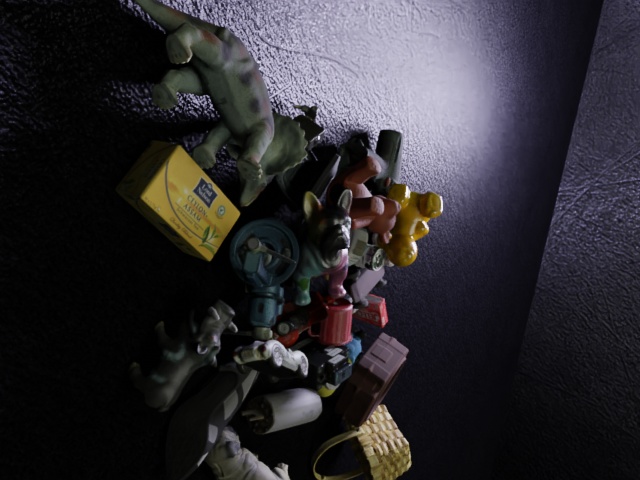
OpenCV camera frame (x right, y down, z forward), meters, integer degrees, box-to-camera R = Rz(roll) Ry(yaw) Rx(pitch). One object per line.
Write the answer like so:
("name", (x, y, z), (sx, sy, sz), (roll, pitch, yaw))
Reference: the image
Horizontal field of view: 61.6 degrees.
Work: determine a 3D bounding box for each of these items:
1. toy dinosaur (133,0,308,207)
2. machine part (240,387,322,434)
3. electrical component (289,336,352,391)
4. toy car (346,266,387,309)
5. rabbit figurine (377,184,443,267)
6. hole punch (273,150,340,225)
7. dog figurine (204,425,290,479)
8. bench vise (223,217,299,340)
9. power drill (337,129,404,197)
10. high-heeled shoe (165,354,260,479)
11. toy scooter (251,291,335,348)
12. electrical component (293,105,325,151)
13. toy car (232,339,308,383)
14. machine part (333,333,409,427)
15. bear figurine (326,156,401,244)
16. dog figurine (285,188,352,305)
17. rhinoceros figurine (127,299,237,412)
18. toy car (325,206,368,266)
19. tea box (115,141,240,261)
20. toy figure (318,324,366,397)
("toy dinosaur", (-0.138, -0.223, 0.798), (0.404, 0.131, 0.192), (68, 31, -30))
("machine part", (-0.072, 0.353, 1.122), (0.243, 0.079, 0.079), (14, 91, -54))
("electrical component", (-0.002, 0.260, 1.136), (0.115, 0.134, 0.058), (-20, 118, -47))
("toy car", (0.103, 0.091, 1.257), (0.202, 0.053, 0.089), (-36, 116, -59))
("rabbit figurine", (0.181, -0.018, 1.196), (0.162, 0.122, 0.173), (127, -24, -63))
("hole punch", (-0.027, -0.116, 1.020), (0.142, 0.092, 0.115), (-61, 172, -23))
("dog figurine", (-0.134, 0.434, 0.997), (0.190, 0.173, 0.121), (73, 35, -47))
("bench vise", (-0.102, 0.055, 0.902), (0.240, 0.129, 0.223), (90, 15, -76))
("power drill", (0.117, -0.137, 1.200), (0.207, 0.086, 0.231), (1, 103, -49))
("high-heeled shoe", (-0.187, 0.311, 0.966), (0.248, 0.086, 0.145), (-64, 158, -3))
("toy scooter", (-0.043, 0.151, 1.042), (0.184, 0.135, 0.075), (-30, 89, -48))
("electrical component", (-0.036, -0.204, 0.980), (0.102, 0.078, 0.045), (-37, 154, -33))
("toy car", (-0.083, 0.214, 0.953), (0.201, 0.074, 0.056), (46, 35, -59))
("machine part", (0.129, 0.345, 1.323), (0.201, 0.087, 0.201), (-39, 156, -47))
("bear figurine", (0.107, -0.067, 1.054), (0.195, 0.132, 0.120), (20, 62, -43))
("dog figurine", (-0.002, -0.003, 0.980), (0.108, 0.192, 0.219), (-3, 121, -17))
("rhinoceros figurine", (-0.211, 0.173, 0.841), (0.190, 0.112, 0.073), (-53, 138, -16))
("toy car", (0.046, 0.000, 1.134), (0.109, 0.103, 0.161), (23, 82, -54))
("tea box", (-0.205, -0.055, 0.799), (0.098, 0.068, 0.169), (-61, 141, -18))
("toy figure", (0.041, 0.282, 1.250), (0.180, 0.082, 0.089), (-51, 150, -36))
